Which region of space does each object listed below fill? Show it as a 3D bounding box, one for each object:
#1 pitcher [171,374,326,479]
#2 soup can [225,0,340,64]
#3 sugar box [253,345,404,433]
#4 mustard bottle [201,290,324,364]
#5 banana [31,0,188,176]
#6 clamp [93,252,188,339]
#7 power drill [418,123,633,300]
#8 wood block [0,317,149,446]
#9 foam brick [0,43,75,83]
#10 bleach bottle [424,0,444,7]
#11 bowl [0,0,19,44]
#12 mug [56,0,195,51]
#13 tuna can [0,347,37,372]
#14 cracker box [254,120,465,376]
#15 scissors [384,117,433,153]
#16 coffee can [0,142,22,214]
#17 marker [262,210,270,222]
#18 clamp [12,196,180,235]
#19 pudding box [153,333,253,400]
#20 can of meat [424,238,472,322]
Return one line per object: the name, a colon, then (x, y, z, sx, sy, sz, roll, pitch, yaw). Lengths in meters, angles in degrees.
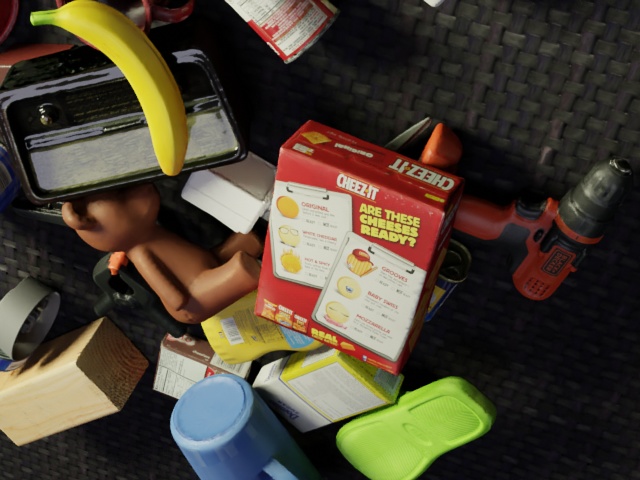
pitcher: (-0.077, 0.277, 1.296, 0.149, 0.145, 0.242, -16, 132, 13)
soup can: (-0.041, -0.216, 0.947, 0.102, 0.068, 0.069, 44, 130, -16)
sugar box: (0.006, 0.168, 1.245, 0.093, 0.048, 0.177, 42, 143, -18)
mustard bottle: (-0.036, 0.078, 1.176, 0.192, 0.058, 0.096, -13, 109, 27)
banana: (-0.168, -0.146, 0.959, 0.070, 0.037, 0.197, -28, 118, 20)
clamp: (-0.230, 0.060, 1.248, 0.120, 0.039, 0.171, 5, 147, 14)
power drill: (0.180, -0.037, 1.015, 0.187, 0.057, 0.185, 26, 133, -1)
wood block: (-0.334, 0.185, 1.380, 0.206, 0.090, 0.090, -23, 117, 35)
foam brick: (-0.289, -0.168, 1.095, 0.078, 0.051, 0.053, 4, 129, 19)
bleach bottle: (0.026, -0.302, 0.855, 0.250, 0.068, 0.103, 37, 130, -7)
bowl: (-0.383, -0.243, 1.049, 0.162, 0.055, 0.162, 5, 123, 7)
mug: (-0.171, -0.228, 0.978, 0.117, 0.081, 0.093, 15, 132, 9)
tuna can: (-0.403, 0.123, 1.359, 0.086, 0.086, 0.034, 38, 130, -12)
cracker box: (0.034, 0.010, 1.030, 0.164, 0.072, 0.214, 22, 130, 13)
scissors: (0.051, -0.053, 1.081, 0.202, 0.016, 0.096, -20, 120, 33)
coffee can: (-0.411, -0.043, 1.186, 0.103, 0.140, 0.103, 11, 131, 13)
marker: (-0.008, 0.001, 1.147, 0.121, 0.020, 0.020, 34, 132, -8)
clamp: (-0.228, -0.033, 1.193, 0.210, 0.036, 0.165, 32, 131, -9)
pudding box: (-0.147, 0.168, 1.328, 0.113, 0.039, 0.090, 23, 134, 5)
can of meat: (0.093, 0.030, 1.107, 0.102, 0.057, 0.084, 28, 135, -2)
